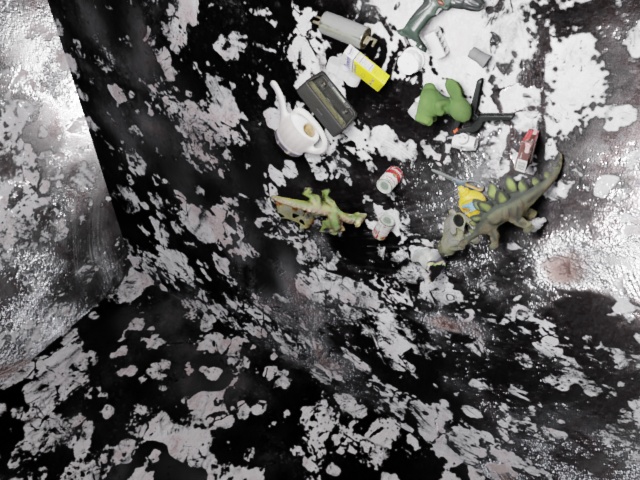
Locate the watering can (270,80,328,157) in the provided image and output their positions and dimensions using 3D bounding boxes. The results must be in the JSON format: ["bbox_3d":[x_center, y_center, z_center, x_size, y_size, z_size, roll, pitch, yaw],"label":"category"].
[{"bbox_3d":[-0.114,-0.476,2.114,0.346,0.106,0.221,47,142,-6],"label":"watering can"}]

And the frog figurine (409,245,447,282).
[{"bbox_3d":[0.451,0.075,2.159,0.135,0.122,0.163,46,-170,-41],"label":"frog figurine"}]

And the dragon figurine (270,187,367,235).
[{"bbox_3d":[0.007,-0.111,2.197,0.248,0.411,0.119,-121,38,-47],"label":"dragon figurine"}]
